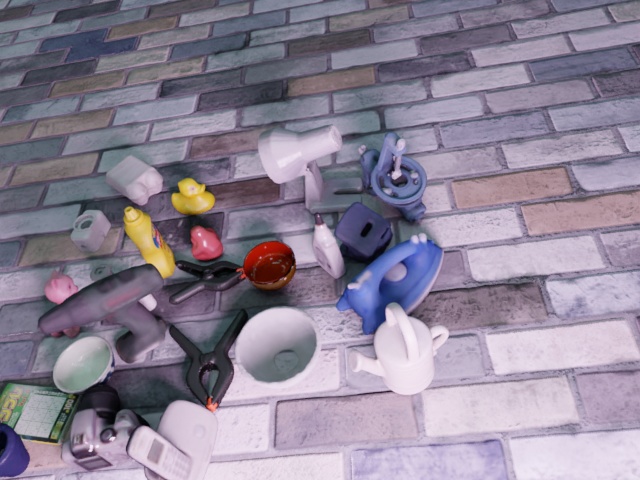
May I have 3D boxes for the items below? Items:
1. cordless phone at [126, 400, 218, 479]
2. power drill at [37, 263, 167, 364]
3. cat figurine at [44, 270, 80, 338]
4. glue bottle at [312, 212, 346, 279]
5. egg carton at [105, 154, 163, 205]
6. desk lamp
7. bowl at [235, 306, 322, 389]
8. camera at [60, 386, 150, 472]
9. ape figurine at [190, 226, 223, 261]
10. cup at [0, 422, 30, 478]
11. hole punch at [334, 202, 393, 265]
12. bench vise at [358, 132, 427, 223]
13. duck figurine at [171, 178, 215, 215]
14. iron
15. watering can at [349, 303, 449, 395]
[{"bbox_3d":[-0.249,0.329,0.958,0.094,0.185,0.147,0,52,13],"label":"cordless phone"},{"bbox_3d":[-0.396,0.151,1.119,0.230,0.209,0.075,-36,53,-16],"label":"power drill"},{"bbox_3d":[-0.559,0.130,1.233,0.067,0.118,0.128,-5,51,9],"label":"cat figurine"},{"bbox_3d":[0.011,0.004,1.168,0.037,0.173,0.078,-35,53,-15],"label":"glue bottle"},{"bbox_3d":[-0.477,-0.156,1.477,0.149,0.069,0.107,29,63,31],"label":"egg carton"},{"bbox_3d":[-0.017,-0.166,1.285,0.203,0.214,0.118,-4,51,10],"label":"desk lamp"},{"bbox_3d":[-0.072,0.213,1.082,0.167,0.075,0.167,-6,51,8],"label":"bowl"},{"bbox_3d":[-0.392,0.332,1.043,0.143,0.101,0.136,-14,50,1],"label":"camera"},{"bbox_3d":[-0.262,0.001,1.286,0.076,0.092,0.078,29,63,31],"label":"ape figurine"},{"bbox_3d":[-0.580,0.384,1.048,0.092,0.095,0.117,-24,50,-6],"label":"cup"},{"bbox_3d":[0.095,-0.016,1.218,0.100,0.091,0.109,19,58,26],"label":"hole punch"},{"bbox_3d":[0.139,-0.156,1.237,0.206,0.220,0.122,28,63,30],"label":"bench vise"},{"bbox_3d":[-0.318,-0.114,1.396,0.104,0.086,0.077,-3,51,11],"label":"duck figurine"},{"bbox_3d":[0.148,0.058,1.114,0.259,0.142,0.118,-39,54,-18],"label":"iron"},{"bbox_3d":[0.137,0.185,0.980,0.173,0.194,0.100,-39,54,-18],"label":"watering can"}]
